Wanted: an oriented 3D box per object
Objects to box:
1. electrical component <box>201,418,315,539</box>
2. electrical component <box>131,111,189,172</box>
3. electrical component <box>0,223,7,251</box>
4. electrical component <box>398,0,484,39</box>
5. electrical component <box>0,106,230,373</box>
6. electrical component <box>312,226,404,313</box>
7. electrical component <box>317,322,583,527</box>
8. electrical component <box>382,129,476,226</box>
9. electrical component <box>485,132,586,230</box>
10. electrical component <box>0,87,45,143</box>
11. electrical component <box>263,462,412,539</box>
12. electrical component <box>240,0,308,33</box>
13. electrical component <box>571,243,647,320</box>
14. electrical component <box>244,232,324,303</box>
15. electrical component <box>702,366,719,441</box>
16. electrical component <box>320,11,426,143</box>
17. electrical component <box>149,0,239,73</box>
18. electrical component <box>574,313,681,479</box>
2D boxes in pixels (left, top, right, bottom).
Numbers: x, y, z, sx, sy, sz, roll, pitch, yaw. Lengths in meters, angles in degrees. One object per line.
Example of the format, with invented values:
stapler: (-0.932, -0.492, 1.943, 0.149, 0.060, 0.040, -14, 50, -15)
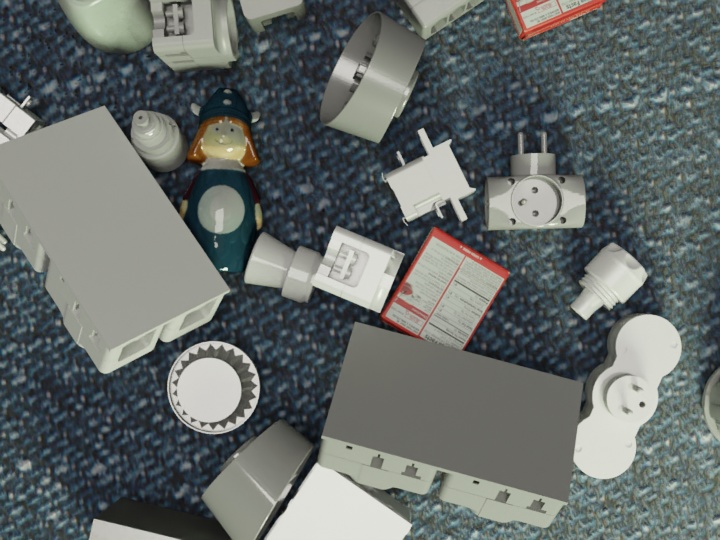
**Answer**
electrical component: (-0.076, 0.169, 0.854, 0.099, 0.099, 0.064, -45, 82, 1)
electrical component: (-0.166, -0.108, 0.871, 0.040, 0.078, 0.040, -2, 75, 6)
electrical component: (-0.319, -0.046, 0.882, 0.047, 0.065, 0.076, -40, 114, 1)
electrical component: (0.058, -0.240, 0.876, 0.066, 0.047, 0.076, -34, 88, 1)
electrical component: (-0.202, -0.024, 0.844, 0.105, 0.060, 0.186, -28, 76, -31)
electrical component: (0.000, 0.000, 0.855, 0.056, 0.089, 0.050, 23, 90, 2)
electrical component: (0.070, 0.123, 0.841, 0.186, 0.060, 0.105, 15, 53, 2)
electrical component: (0.056, -0.071, 0.878, 0.064, 0.042, 0.081, -26, 88, 5)
electrical component: (0.141, -0.073, 0.873, 0.077, 0.044, 0.079, -2, 90, 2)
electrical component: (-0.300, -0.123, 0.889, 0.055, 0.048, 0.066, 38, 91, -5)
electrical component: (-0.036, 0.235, 0.868, 0.089, 0.062, 0.150, 34, 91, 3)
electrical component: (-0.079, -0.248, 0.877, 0.050, 0.056, 0.089, -16, 89, 2)
electrical component: (0.198, 0.012, 0.871, 0.043, 0.043, 0.062, 43, 93, 2)
electrical component: (-0.061, -0.001, 0.880, 0.055, 0.045, 0.045, 20, 90, 2)
electrical component: (0.320, 0.110, 0.862, 0.080, 0.051, 0.080, 0, 89, 2)
electrical component: (0.010, -0.152, 0.855, 0.064, 0.099, 0.099, 24, 90, -4)
electrical component: (-0.130, -0.192, 0.861, 0.056, 0.089, 0.050, -4, 89, 2)
electrical component: (0.211, 0.100, 0.855, 0.052, 0.074, 0.138, 24, 90, 2)
